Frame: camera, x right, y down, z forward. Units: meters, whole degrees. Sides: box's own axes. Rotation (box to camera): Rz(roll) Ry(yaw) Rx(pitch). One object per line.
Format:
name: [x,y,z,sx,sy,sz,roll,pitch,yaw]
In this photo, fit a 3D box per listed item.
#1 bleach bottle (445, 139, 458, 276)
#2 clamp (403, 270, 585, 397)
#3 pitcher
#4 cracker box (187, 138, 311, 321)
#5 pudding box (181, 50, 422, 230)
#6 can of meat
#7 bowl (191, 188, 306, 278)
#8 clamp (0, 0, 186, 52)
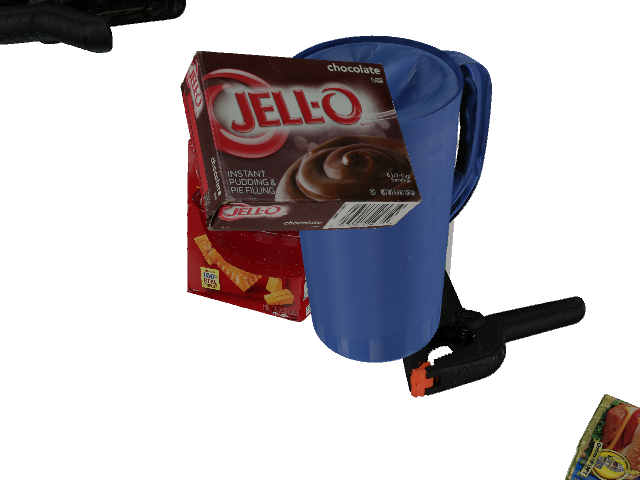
bleach bottle: [0.103,-0.046,1.196,0.102,0.251,0.068,-8,22,-27]
clamp: [0.128,0.079,0.988,0.165,0.036,0.209,19,32,34]
pitcher: [0.050,-0.029,0.830,0.149,0.243,0.145,5,39,12]
cracker box: [-0.080,-0.020,1.309,0.164,0.214,0.072,15,30,20]
pudding box: [-0.011,-0.052,0.564,0.113,0.090,0.039,0,-27,-28]
can of meat: [0.232,0.169,0.787,0.084,0.057,0.101,21,40,22]
bowl: [-0.044,-0.006,1.001,0.162,0.055,0.162,9,17,-3]
clamp: [-0.189,-0.169,0.798,0.172,0.039,0.120,11,23,28]
